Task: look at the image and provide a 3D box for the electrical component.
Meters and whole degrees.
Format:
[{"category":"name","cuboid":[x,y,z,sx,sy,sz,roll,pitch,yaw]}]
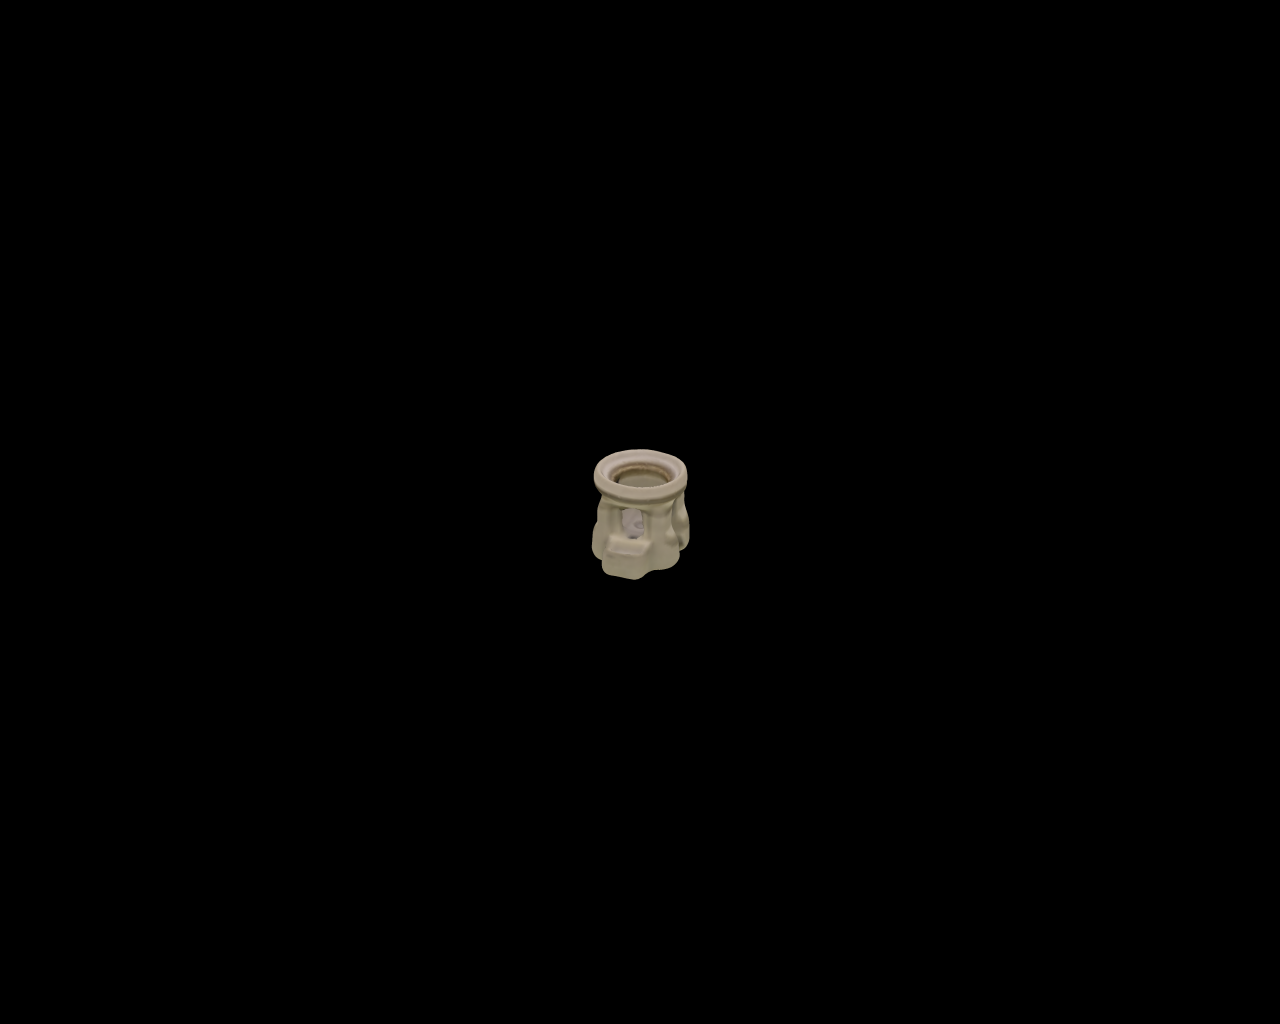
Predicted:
[{"category":"electrical component","cuboid":[0.001,-0.003,0.650,0.058,0.056,0.078,9,30,17]}]
